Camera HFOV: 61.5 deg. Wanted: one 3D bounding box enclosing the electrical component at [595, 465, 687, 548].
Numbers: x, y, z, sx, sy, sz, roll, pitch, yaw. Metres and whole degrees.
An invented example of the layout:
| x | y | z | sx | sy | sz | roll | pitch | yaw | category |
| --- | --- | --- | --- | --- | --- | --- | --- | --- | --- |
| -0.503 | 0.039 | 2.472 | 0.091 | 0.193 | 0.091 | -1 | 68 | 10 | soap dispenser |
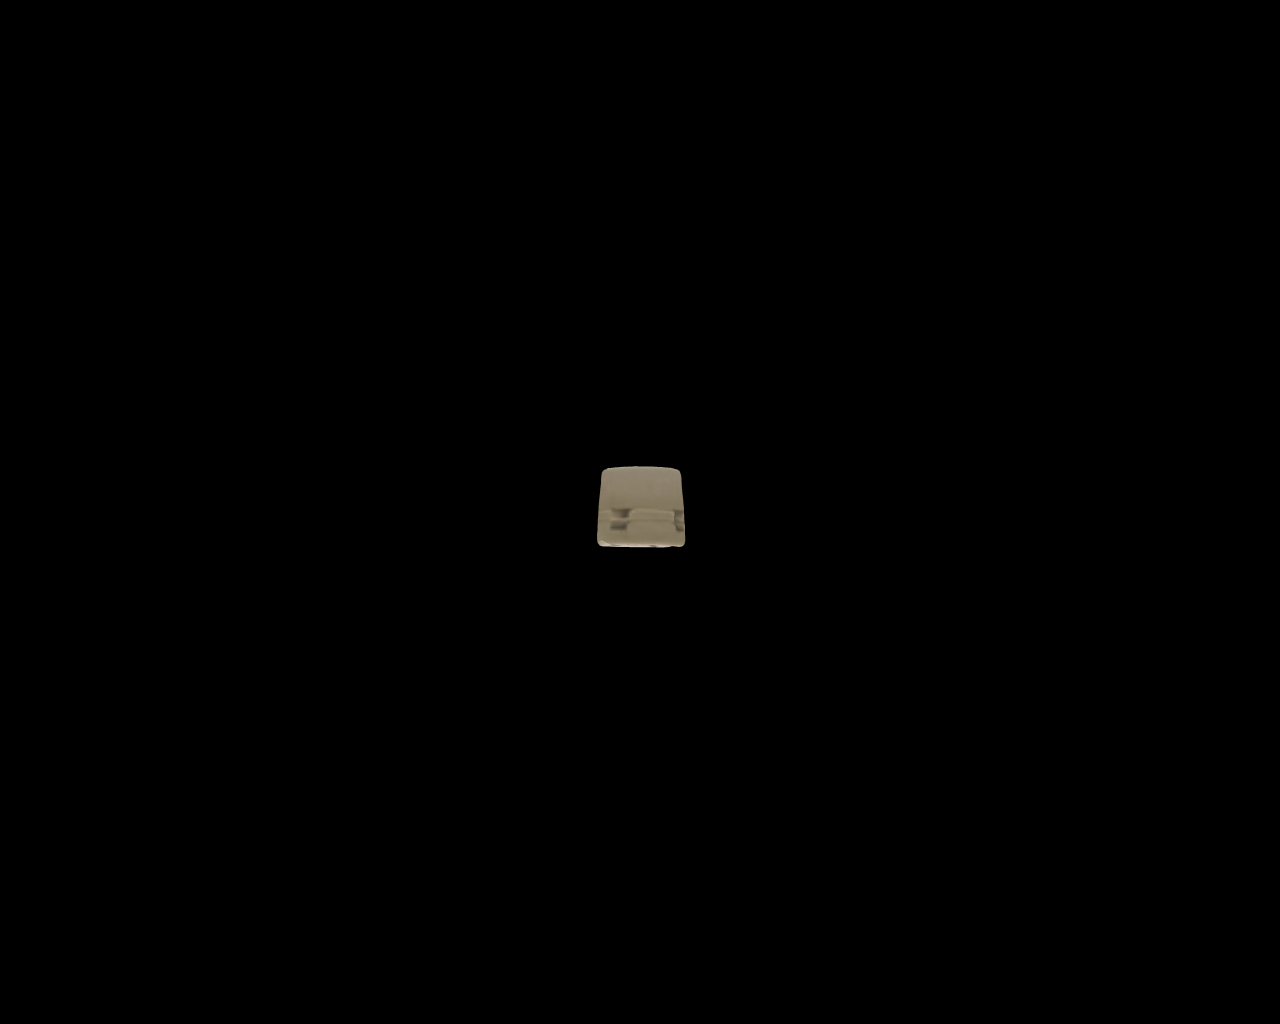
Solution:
| x | y | z | sx | sy | sz | roll | pitch | yaw | category |
| --- | --- | --- | --- | --- | --- | --- | --- | --- | --- |
| 0.001 | -0.003 | 0.650 | 0.055 | 0.047 | 0.055 | 0 | -4 | 0 | electrical component |
